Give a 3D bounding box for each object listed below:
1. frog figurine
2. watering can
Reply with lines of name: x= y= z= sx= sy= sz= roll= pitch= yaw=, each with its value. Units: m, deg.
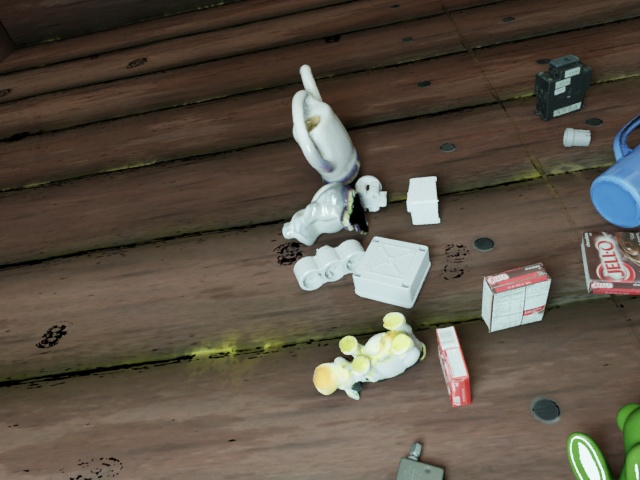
frog figurine: x=0.003 y=-0.052 z=1.042 sx=0.159 sy=0.122 sz=0.138 roll=-4 pitch=8 yaw=26
watering can: x=0.007 y=-0.260 z=1.194 sx=0.103 sy=0.220 sz=0.356 roll=-22 pitch=38 yaw=20
